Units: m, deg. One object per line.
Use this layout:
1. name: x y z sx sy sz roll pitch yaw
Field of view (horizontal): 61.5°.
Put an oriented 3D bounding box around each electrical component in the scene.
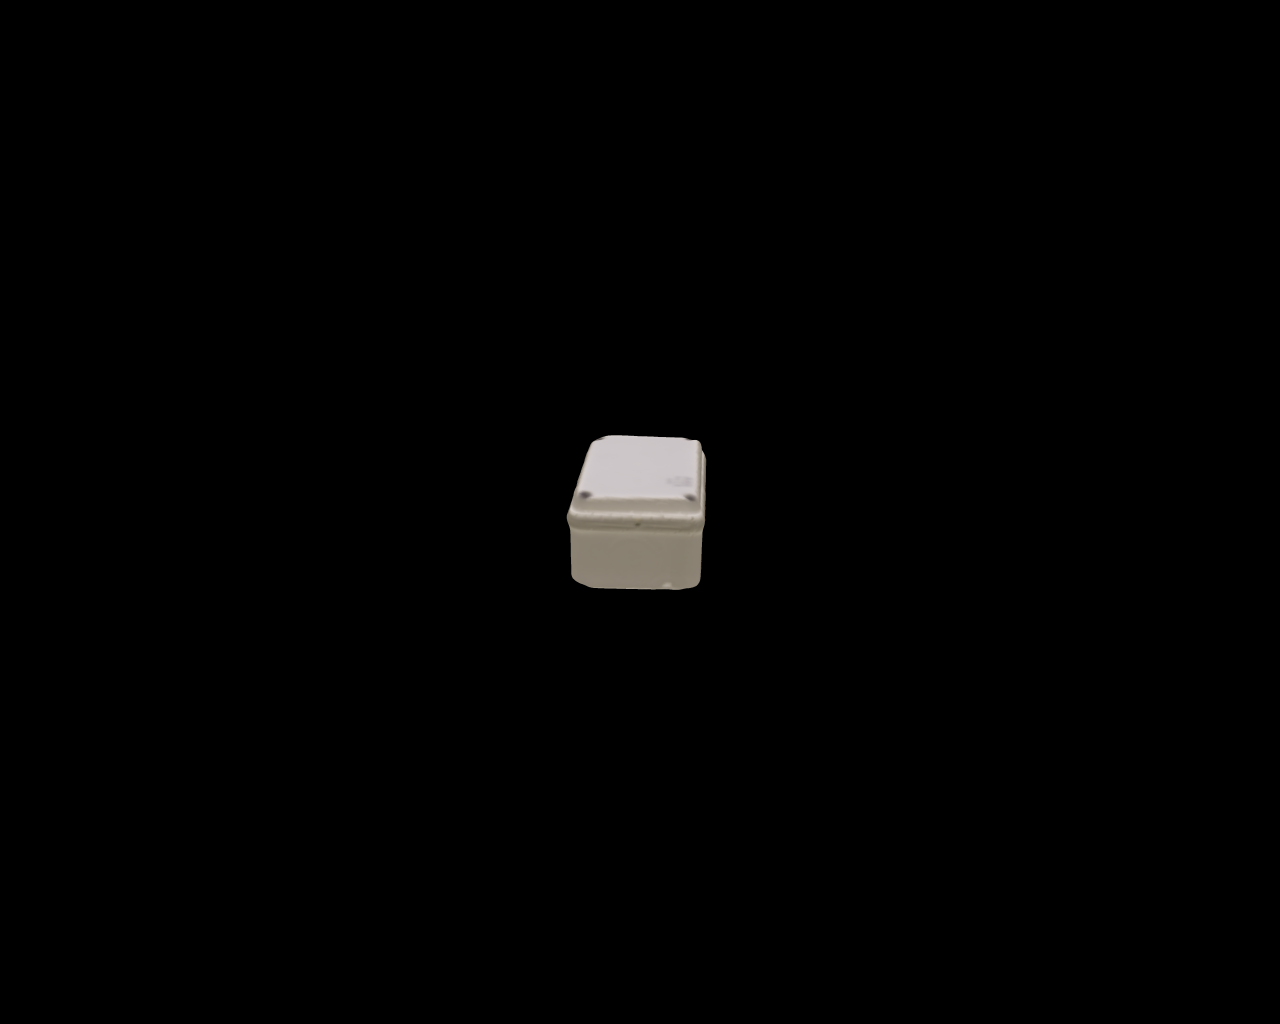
1. electrical component: 0.001 -0.003 0.650 0.078 0.057 0.113 1 24 3
